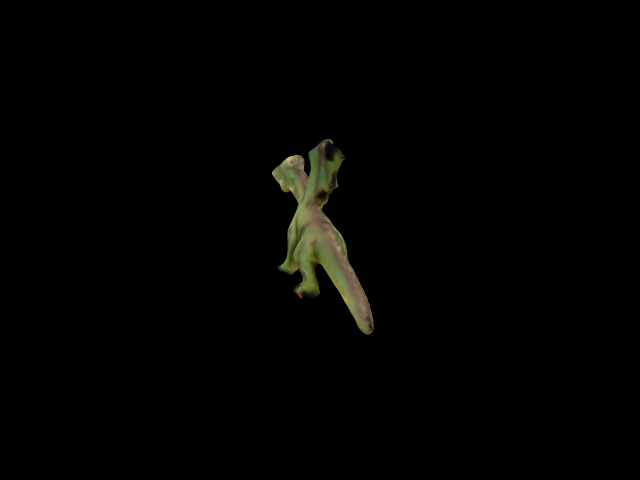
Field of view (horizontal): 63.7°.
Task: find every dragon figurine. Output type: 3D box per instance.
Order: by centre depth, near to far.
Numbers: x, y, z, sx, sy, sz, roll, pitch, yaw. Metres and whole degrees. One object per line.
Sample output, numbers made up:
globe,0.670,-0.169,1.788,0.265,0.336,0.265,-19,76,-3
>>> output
dragon figurine,0.003,-0.043,0.850,0.122,0.239,0.415,-8,22,-22
